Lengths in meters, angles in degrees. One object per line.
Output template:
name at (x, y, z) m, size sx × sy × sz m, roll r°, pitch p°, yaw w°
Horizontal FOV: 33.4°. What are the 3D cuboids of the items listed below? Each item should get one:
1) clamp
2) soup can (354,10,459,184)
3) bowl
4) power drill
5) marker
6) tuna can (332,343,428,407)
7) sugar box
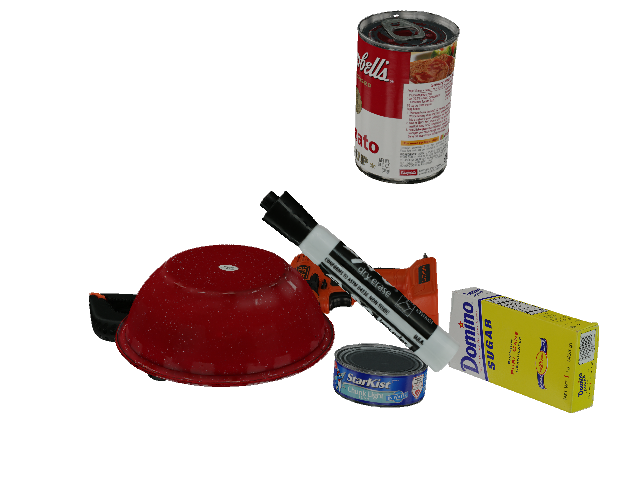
clamp at (-0.173, 0.089, 1.091) m, size 0.210 × 0.036 × 0.164 m, roll 10°, pitch 19°, yaw 33°
soup can at (0.058, -0.099, 0.736) m, size 0.068 × 0.102 × 0.068 m, roll 0°, pitch 32°, yaw 0°
bowl at (-0.069, 0.045, 0.779) m, size 0.162 × 0.055 × 0.162 m, roll 2°, pitch 21°, yaw -1°
power drill at (0.043, 0.068, 1.239) m, size 0.188 × 0.057 × 0.184 m, roll 0°, pitch 27°, yaw 6°
marker at (0.018, 0.019, 0.528) m, size 0.121 × 0.020 × 0.020 m, roll 41°, pitch 0°, yaw 0°
tuna can at (0.054, 0.122, 0.970) m, size 0.086 × 0.034 × 0.086 m, roll 4°, pitch 11°, yaw -1°
sugar box at (0.216, 0.116, 1.163) m, size 0.048 × 0.093 × 0.177 m, roll -9°, pitch 16°, yaw -42°
